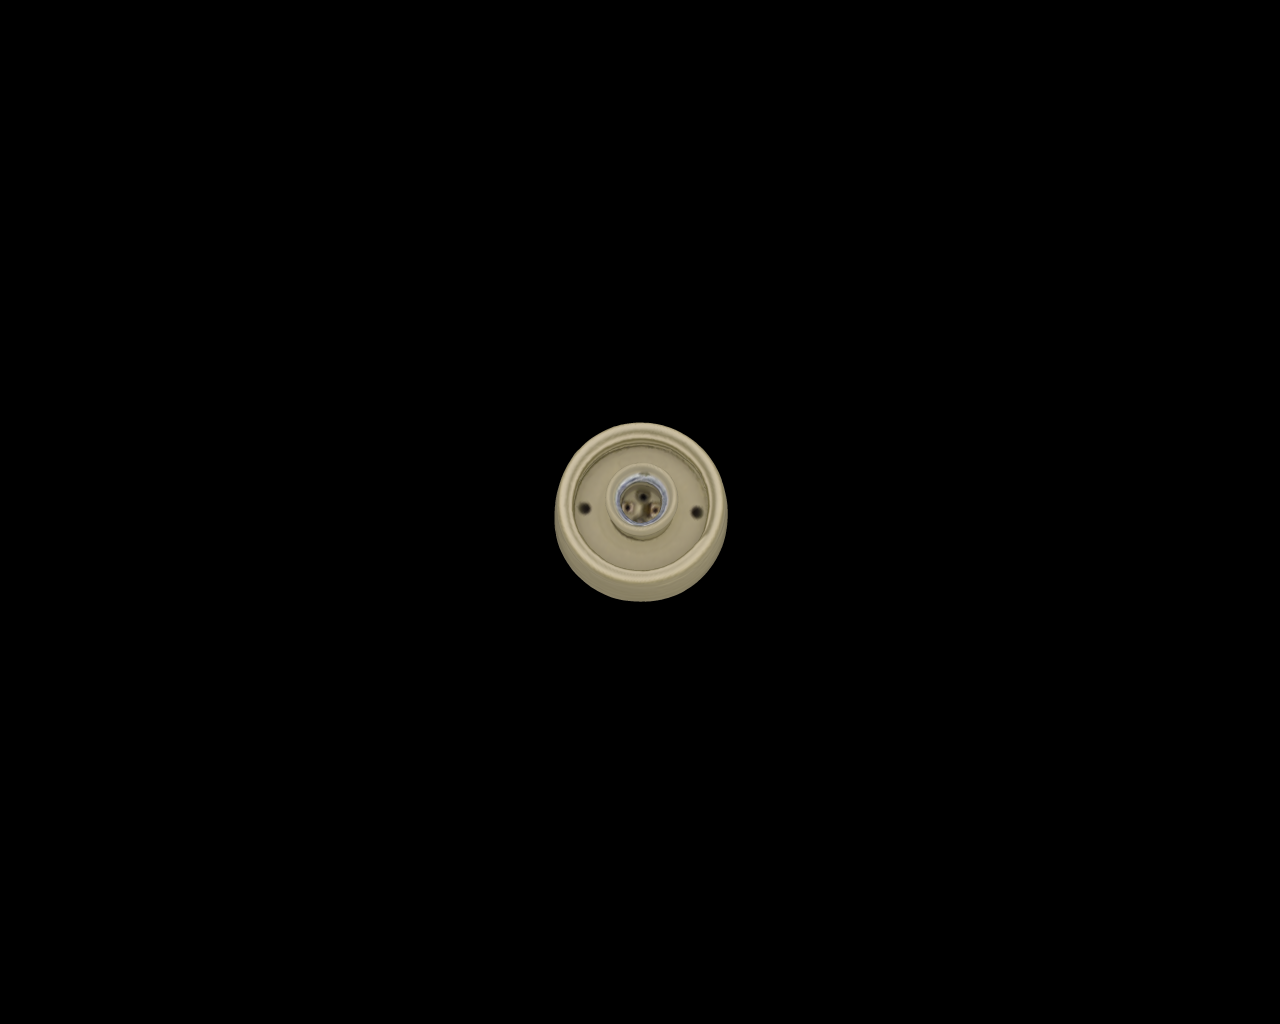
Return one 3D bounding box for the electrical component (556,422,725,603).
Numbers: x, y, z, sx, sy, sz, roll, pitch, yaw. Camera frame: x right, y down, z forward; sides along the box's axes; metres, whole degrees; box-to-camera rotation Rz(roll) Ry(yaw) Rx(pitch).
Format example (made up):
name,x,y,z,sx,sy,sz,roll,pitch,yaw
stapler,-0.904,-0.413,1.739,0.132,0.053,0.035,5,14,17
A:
name,x,y,z,sx,sy,sz,roll,pitch,yaw
electrical component,0.001,-0.003,0.650,0.108,0.108,0.060,0,-13,0
